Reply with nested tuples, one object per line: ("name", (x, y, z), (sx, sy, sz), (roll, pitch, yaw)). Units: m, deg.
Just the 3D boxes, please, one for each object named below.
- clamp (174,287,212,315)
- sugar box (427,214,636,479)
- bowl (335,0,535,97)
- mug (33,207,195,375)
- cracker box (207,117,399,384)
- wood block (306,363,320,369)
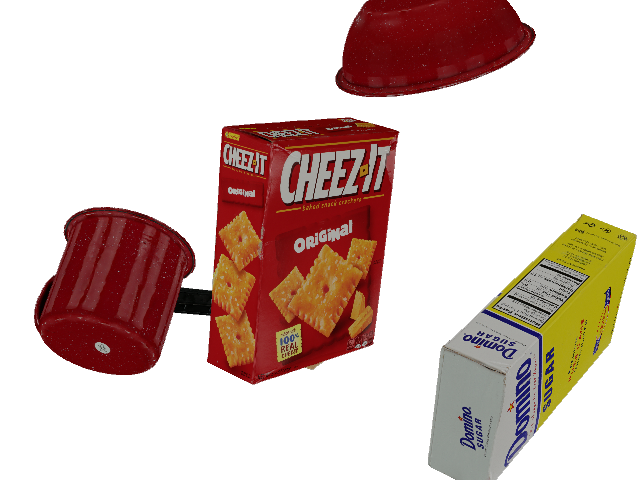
("clamp", (-0.203, 0.064, 1.109), (0.210, 0.036, 0.164), (15, 20, 28))
("sugar box", (0.131, 0.064, 0.645), (0.048, 0.093, 0.175), (22, 39, 27))
("bowl", (0.083, -0.168, 0.839), (0.162, 0.055, 0.162), (-14, 24, 6))
("mug", (-0.149, 0.039, 0.721), (0.117, 0.081, 0.093), (-9, -38, 29))
("cracker box", (-0.014, 0.004, 0.951), (0.072, 0.214, 0.163), (20, 21, 40))
("wood block", (-0.008, 0.029, 1.235), (0.090, 0.206, 0.090), (20, 20, 19))
